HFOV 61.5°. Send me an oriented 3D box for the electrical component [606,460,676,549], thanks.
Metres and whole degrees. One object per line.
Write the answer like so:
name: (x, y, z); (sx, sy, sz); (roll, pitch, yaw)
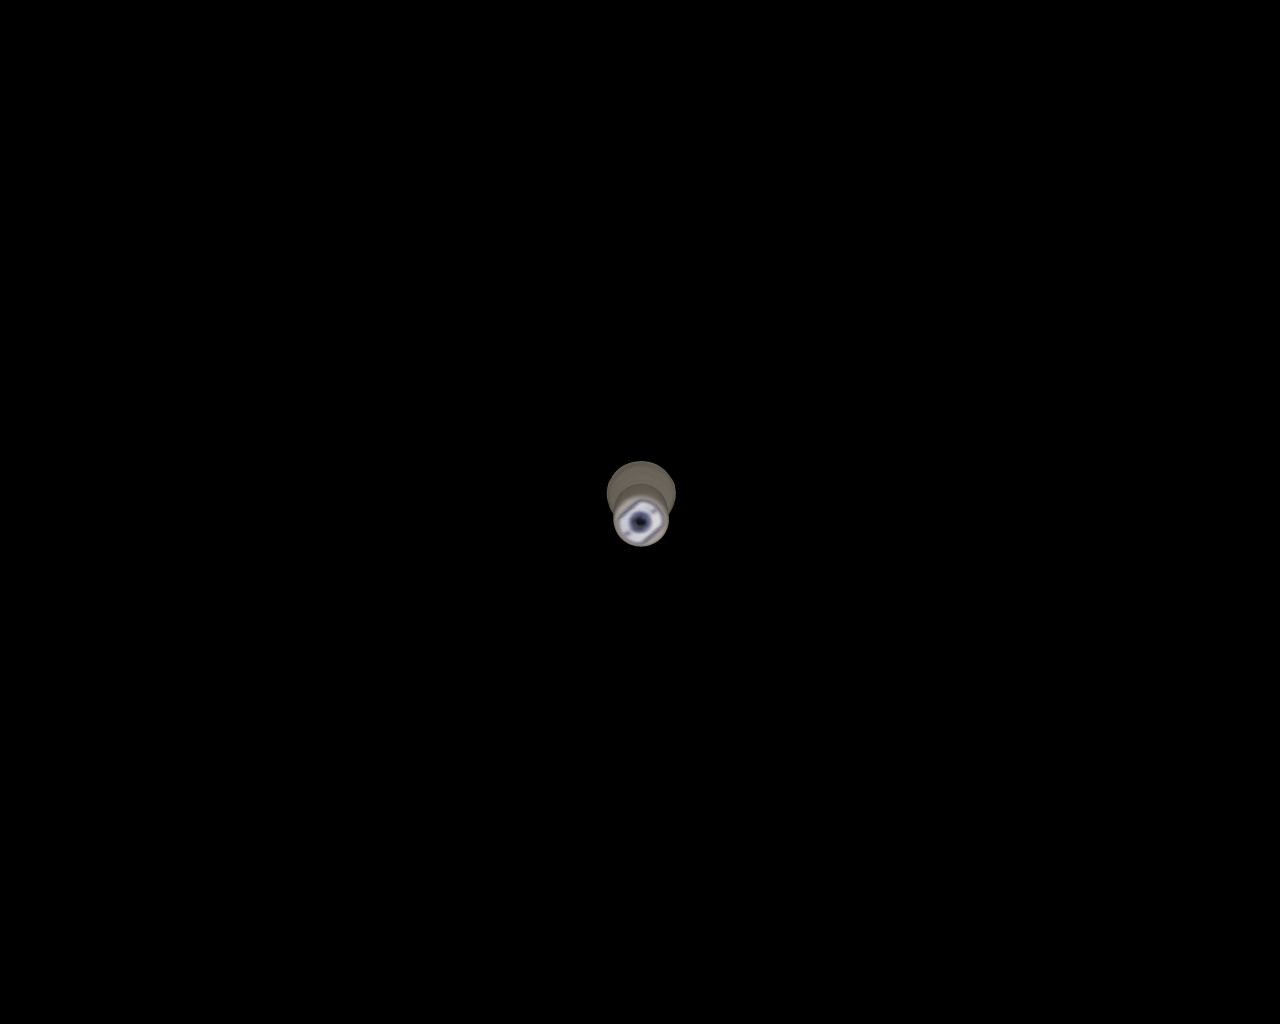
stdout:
electrical component: (0.001, -0.003, 0.650); (0.044, 0.044, 0.065); (0, 16, 0)
